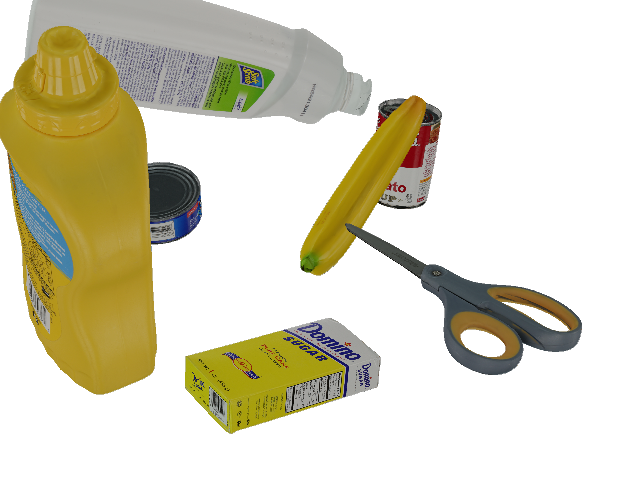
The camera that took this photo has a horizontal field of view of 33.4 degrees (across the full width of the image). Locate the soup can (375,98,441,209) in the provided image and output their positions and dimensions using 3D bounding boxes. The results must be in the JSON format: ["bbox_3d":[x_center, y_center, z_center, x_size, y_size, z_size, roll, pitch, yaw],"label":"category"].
[{"bbox_3d":[0.090,-0.094,1.154,0.068,0.102,0.068,5,29,-3],"label":"soup can"}]

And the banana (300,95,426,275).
[{"bbox_3d":[0.034,-0.039,0.920,0.037,0.197,0.070,36,-23,-9],"label":"banana"}]

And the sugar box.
[{"bbox_3d":[-0.037,0.131,1.069,0.175,0.048,0.093,-16,32,-30],"label":"sugar box"}]

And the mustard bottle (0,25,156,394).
[{"bbox_3d":[-0.109,-0.017,0.479,0.058,0.096,0.192,-19,-33,-21],"label":"mustard bottle"}]

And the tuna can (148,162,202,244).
[{"bbox_3d":[-0.156,-0.035,1.020,0.086,0.034,0.086,0,43,0],"label":"tuna can"}]

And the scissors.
[{"bbox_3d":[0.074,0.037,0.717,0.202,0.016,0.096,20,37,31],"label":"scissors"}]

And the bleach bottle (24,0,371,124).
[{"bbox_3d":[-0.087,-0.130,0.794,0.250,0.068,0.103,12,-34,-12],"label":"bleach bottle"}]
